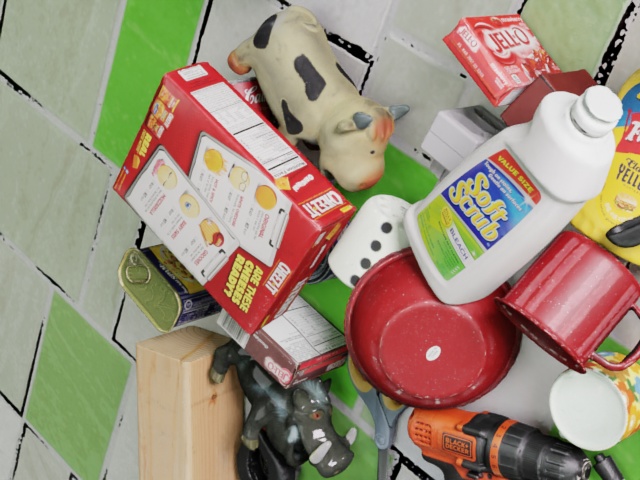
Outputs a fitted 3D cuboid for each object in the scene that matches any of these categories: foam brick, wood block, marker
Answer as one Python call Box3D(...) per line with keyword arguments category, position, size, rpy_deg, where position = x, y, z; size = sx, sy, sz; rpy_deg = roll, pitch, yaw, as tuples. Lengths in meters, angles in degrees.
Box3D(category="foam brick", position=(0.193, -0.099, 0.854), size=(0.051, 0.078, 0.053), rpy_deg=(-45, 70, 37))
Box3D(category="wood block", position=(-0.147, 0.215, 1.220), size=(0.090, 0.090, 0.206), rpy_deg=(13, 108, 38))
Box3D(category="marker", position=(0.270, 0.235, 0.904), size=(0.020, 0.020, 0.121), rpy_deg=(-45, 71, 38))

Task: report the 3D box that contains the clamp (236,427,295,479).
Box3D(category="clamp", position=(-0.064, 0.287, 1.200), size=(0.120, 0.039, 0.171), rpy_deg=(-13, 88, 37))

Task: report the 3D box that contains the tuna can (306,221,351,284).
Box3D(category="tuna can", position=(-0.007, 0.001, 1.083), size=(0.086, 0.033, 0.086), rpy_deg=(12, 108, 39))

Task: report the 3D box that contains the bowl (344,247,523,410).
Box3D(category="bowl", position=(0.099, 0.088, 0.943), size=(0.162, 0.055, 0.162), rpy_deg=(2, 107, 6))

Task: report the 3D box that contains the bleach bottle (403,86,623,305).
Box3D(category="bleach bottle", position=(0.148, -0.042, 0.814), size=(0.102, 0.068, 0.251), rpy_deg=(68, 154, 20))

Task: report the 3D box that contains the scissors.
Box3D(category="scissors", position=(0.053, 0.186, 1.087), size=(0.096, 0.016, 0.202), rpy_deg=(32, 119, 33))

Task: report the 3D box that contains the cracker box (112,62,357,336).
Box3D(category="cracker box", position=(-0.088, -0.041, 1.032), size=(0.214, 0.072, 0.164), rpy_deg=(45, 131, 13))

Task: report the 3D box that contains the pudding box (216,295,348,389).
Box3D(category="pudding box", position=(-0.036, 0.095, 1.093), size=(0.114, 0.089, 0.039), rpy_deg=(42, 123, 27))

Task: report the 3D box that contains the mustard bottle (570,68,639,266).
Box3D(category="mustard bottle", position=(0.265, -0.078, 0.809), size=(0.096, 0.058, 0.192), rpy_deg=(36, 121, 29))

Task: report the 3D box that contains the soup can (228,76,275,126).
Box3D(category="soup can", position=(-0.079, -0.112, 1.097), size=(0.069, 0.068, 0.102), rpy_deg=(-6, 97, 42))

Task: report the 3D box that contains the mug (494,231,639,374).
Box3D(category="mug", position=(0.209, 0.054, 0.850), size=(0.117, 0.093, 0.081), rpy_deg=(40, 86, 25))

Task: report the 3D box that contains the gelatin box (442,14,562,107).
Box3D(category="gelatin box", position=(0.152, -0.148, 0.870), size=(0.030, 0.089, 0.073), rpy_deg=(-46, 70, 38))

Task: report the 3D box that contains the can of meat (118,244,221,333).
Box3D(category="can of meat", position=(-0.162, 0.048, 1.197), size=(0.102, 0.083, 0.058), rpy_deg=(46, 126, 24))

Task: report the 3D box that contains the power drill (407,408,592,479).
Box3D(category="power drill", position=(0.161, 0.252, 0.982), size=(0.185, 0.057, 0.188), rpy_deg=(11, 104, 43))

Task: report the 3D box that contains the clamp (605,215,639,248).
Box3D(category="clamp", position=(0.311, -0.062, 0.741), size=(0.210, 0.036, 0.164), rpy_deg=(7, 113, 20))
